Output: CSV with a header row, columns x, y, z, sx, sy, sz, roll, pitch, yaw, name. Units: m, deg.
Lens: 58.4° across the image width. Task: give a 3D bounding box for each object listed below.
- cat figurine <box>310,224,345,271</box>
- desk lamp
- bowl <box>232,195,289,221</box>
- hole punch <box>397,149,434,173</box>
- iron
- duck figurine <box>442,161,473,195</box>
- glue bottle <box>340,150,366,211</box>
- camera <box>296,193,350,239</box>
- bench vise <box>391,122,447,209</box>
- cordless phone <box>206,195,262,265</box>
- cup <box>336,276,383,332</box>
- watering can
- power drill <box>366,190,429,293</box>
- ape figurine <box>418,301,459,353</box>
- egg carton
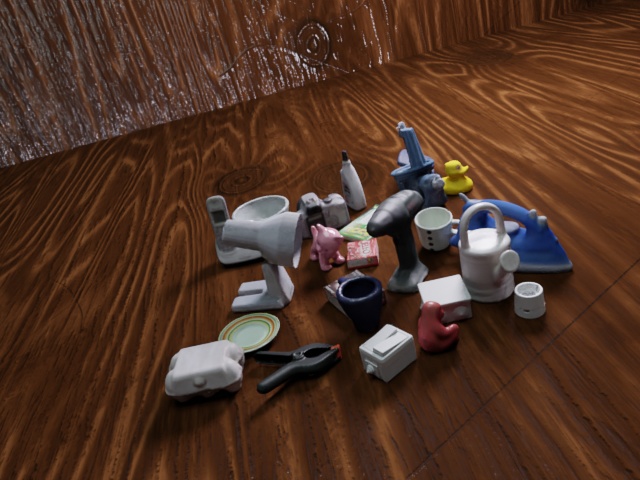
x,y,z,sx,sy,sz,roll,pitch,yaw,name
0.013,0.005,1.375,0.067,0.118,0.127,-25,29,-18,cat figurine
-0.119,0.044,1.263,0.203,0.214,0.118,-8,28,13,desk lamp
-0.161,-0.058,1.625,0.167,0.075,0.167,-11,28,6,bowl
0.284,-0.219,1.689,0.101,0.091,0.109,-4,29,20,hole punch
0.402,-0.022,1.208,0.257,0.142,0.119,13,39,42,iron
0.363,-0.176,1.574,0.104,0.086,0.077,-4,29,19,duck figurine
0.084,-0.171,1.607,0.037,0.173,0.078,-26,29,-20,glue bottle
-0.007,-0.088,1.576,0.143,0.101,0.136,-19,28,-8,camera
0.270,-0.203,1.524,0.122,0.220,0.206,-32,32,-29,bench vise
-0.212,-0.034,1.485,0.147,0.185,0.094,-13,28,3,cordless phone
0.077,0.128,1.139,0.092,0.095,0.117,-28,30,-23,cup
0.325,0.019,1.111,0.101,0.194,0.172,-31,31,-28,watering can
0.168,0.002,1.205,0.075,0.209,0.230,1,31,28,power drill
0.207,0.151,1.035,0.076,0.092,0.077,-25,29,-20,ape figurine
-0.216,0.249,1.084,0.150,0.069,0.107,-13,27,4,egg carton
